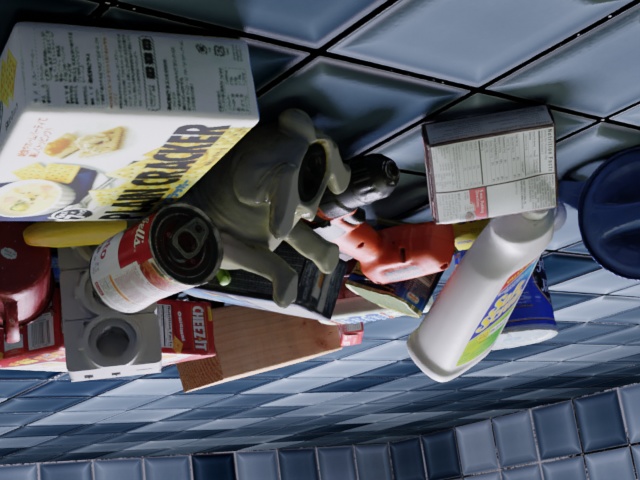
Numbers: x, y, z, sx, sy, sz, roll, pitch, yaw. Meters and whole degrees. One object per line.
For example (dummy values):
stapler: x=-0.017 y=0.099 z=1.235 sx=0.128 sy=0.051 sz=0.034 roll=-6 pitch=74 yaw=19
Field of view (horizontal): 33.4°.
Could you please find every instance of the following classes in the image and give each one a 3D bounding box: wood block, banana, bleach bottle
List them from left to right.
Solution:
banana: x=-0.174 y=-0.005 z=1.003 sx=0.198 sy=0.069 sz=0.037 roll=10 pitch=119 yaw=2
wood block: x=-0.082 y=0.127 z=1.387 sx=0.205 sy=0.090 sz=0.091 roll=-10 pitch=169 yaw=-43
bleach bottle: x=0.166 y=0.039 z=1.062 sx=0.102 sy=0.068 sz=0.251 roll=-28 pitch=153 yaw=-31

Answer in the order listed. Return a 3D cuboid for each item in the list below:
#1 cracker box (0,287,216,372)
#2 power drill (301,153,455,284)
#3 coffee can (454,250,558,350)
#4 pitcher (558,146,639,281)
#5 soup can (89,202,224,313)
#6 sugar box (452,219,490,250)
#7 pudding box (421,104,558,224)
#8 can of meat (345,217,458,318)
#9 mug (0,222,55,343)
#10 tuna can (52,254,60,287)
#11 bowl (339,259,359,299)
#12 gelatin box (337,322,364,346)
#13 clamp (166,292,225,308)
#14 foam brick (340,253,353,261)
cracker box: x=-0.250 y=0.104 z=1.188 sx=0.164 sy=0.072 sz=0.213 roll=-15 pitch=164 yaw=40
power drill: x=0.044 y=-0.020 z=1.012 sx=0.185 sy=0.057 sz=0.187 roll=-13 pitch=150 yaw=43
coffee can: x=0.210 y=0.048 z=1.231 sx=0.103 sy=0.140 sz=0.103 roll=-7 pitch=164 yaw=-2
pitcher: x=0.368 y=-0.018 z=1.138 sx=0.145 sy=0.149 sz=0.242 roll=-34 pitch=157 yaw=25
soup can: x=-0.134 y=0.016 z=0.865 sx=0.068 sy=0.068 sz=0.102 roll=6 pitch=161 yaw=-39
sugar box: x=0.166 y=-0.035 z=1.098 sx=0.093 sy=0.048 sz=0.176 roll=-9 pitch=165 yaw=5
pudding box: x=0.149 y=-0.065 z=0.929 sx=0.113 sy=0.039 sz=0.090 roll=-10 pitch=127 yaw=2
can of meat: x=0.085 y=0.029 z=1.136 sx=0.057 sy=0.084 sz=0.102 roll=37 pitch=167 yaw=-35
mug: x=-0.299 y=0.040 z=1.021 sx=0.093 sy=0.117 sz=0.082 roll=-2 pitch=158 yaw=-16
tuna can: x=-0.310 y=0.042 z=1.158 sx=0.086 sy=0.034 sz=0.086 roll=-7 pitch=164 yaw=-2
bowl: x=0.033 y=0.037 z=1.262 sx=0.162 sy=0.055 sz=0.162 roll=-7 pitch=164 yaw=-2
gelatin box: x=0.035 y=0.086 z=1.372 sx=0.030 sy=0.089 sz=0.073 roll=-7 pitch=164 yaw=-3
clamp: x=-0.145 y=0.067 z=1.314 sx=0.164 sy=0.036 sz=0.210 roll=-8 pitch=167 yaw=-11
foam brick: x=-0.007 y=0.001 z=1.129 sx=0.052 sy=0.051 sz=0.078 roll=8 pitch=158 yaw=-42
